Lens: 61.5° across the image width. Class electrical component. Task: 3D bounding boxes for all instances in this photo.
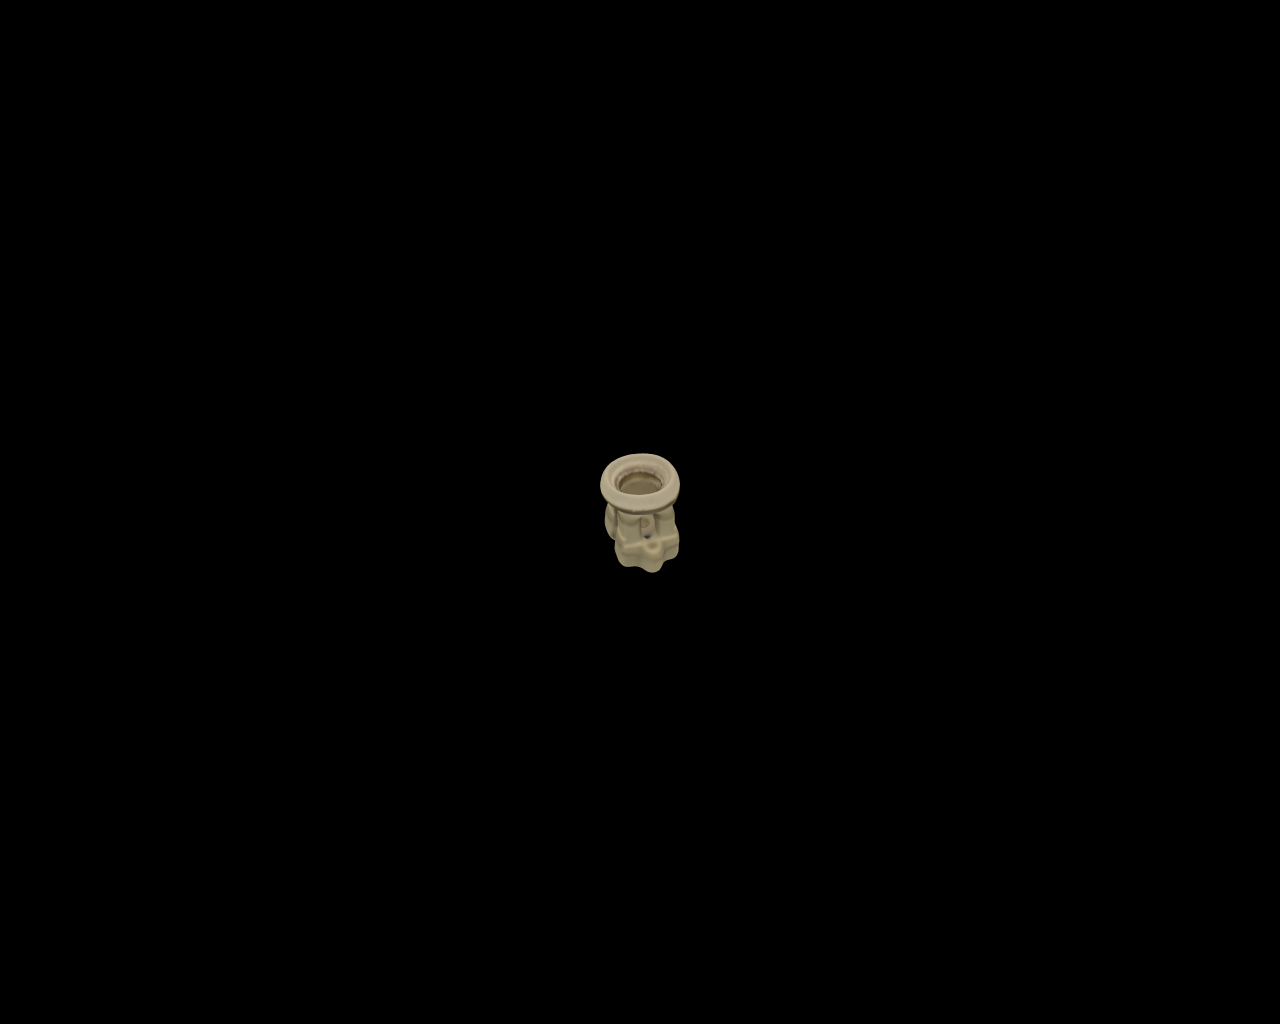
[{"bbox_3d":[0.001,-0.003,0.650,0.048,0.055,0.066,-11,43,-12],"label":"electrical component"}]
